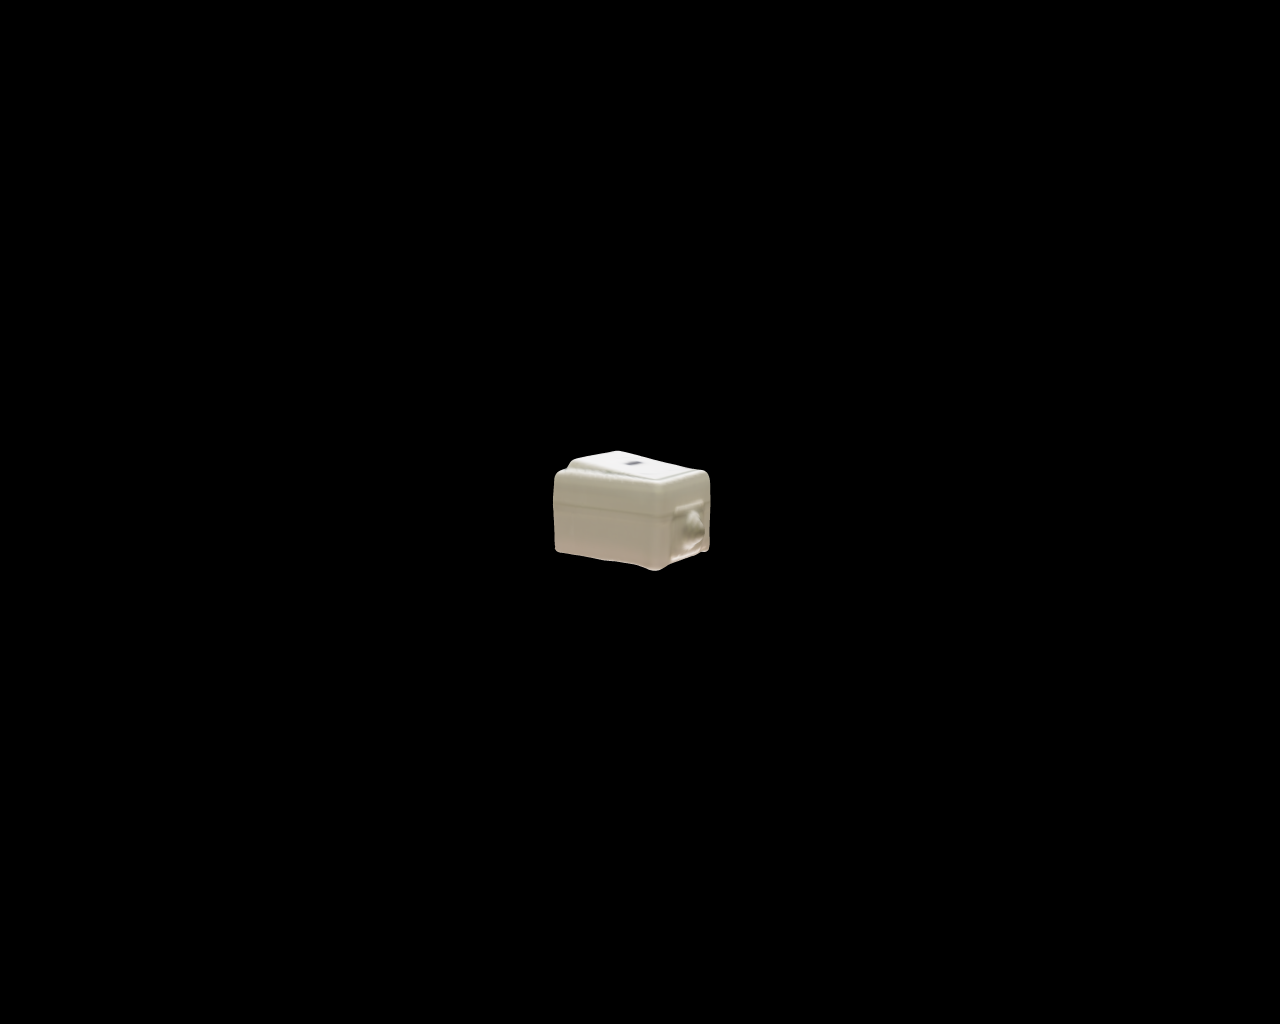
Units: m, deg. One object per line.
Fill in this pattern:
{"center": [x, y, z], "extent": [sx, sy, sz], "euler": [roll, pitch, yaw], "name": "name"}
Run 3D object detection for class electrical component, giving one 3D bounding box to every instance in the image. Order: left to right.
{"center": [0.001, -0.003, 0.650], "extent": [0.096, 0.061, 0.062], "euler": [8, 14, 35], "name": "electrical component"}
